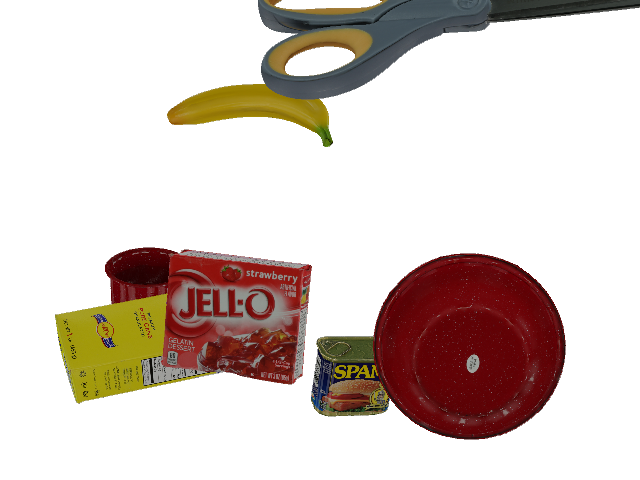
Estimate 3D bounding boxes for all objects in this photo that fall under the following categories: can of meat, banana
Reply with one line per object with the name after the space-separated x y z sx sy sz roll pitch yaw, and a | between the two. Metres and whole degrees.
0.041 0.169 1.326 0.102 0.084 0.057 1 24 -15 | can of meat
-0.072 -0.147 1.188 0.198 0.037 0.069 8 43 18 | banana

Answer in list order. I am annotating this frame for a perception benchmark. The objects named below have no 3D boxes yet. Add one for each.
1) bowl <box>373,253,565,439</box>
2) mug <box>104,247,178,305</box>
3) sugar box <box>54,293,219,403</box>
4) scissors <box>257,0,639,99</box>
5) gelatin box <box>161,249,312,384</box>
0.122 0.094 0.877 0.162 0.162 0.055 0 7 6 | bowl
-0.199 0.060 1.192 0.093 0.081 0.117 -20 35 -39 | mug
-0.150 0.091 0.993 0.176 0.048 0.093 -13 35 -16 | sugar box
0.058 -0.096 0.502 0.202 0.096 0.016 9 -38 20 | scissors
-0.053 0.047 0.672 0.089 0.073 0.030 7 6 13 | gelatin box
